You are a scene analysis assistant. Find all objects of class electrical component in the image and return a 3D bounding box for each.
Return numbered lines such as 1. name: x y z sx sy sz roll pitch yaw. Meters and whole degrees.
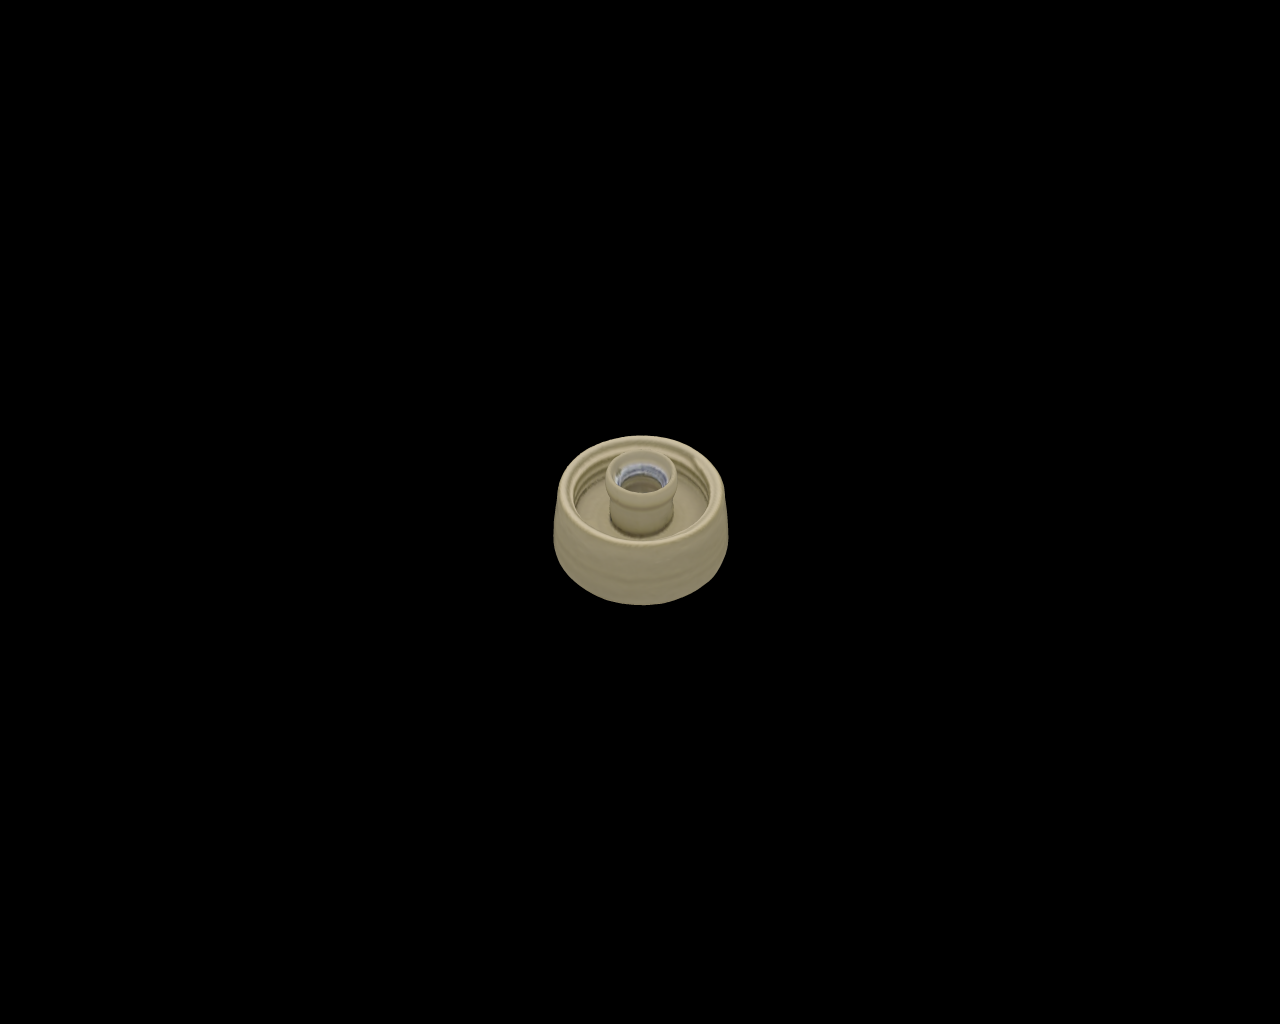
1. electrical component: 0.001 -0.003 0.650 0.108 0.060 0.108 0 43 0
